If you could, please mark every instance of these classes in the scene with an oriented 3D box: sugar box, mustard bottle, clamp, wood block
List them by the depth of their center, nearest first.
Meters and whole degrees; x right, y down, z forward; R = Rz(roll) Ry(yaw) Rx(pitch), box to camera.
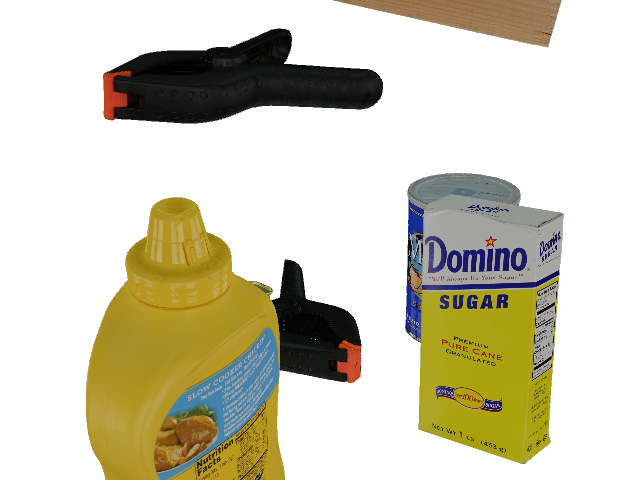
[{"bbox_3d":[-0.055,0.070,0.448,0.058,0.192,0.096,21,36,30],"label":"mustard bottle"},{"bbox_3d":[-0.060,-0.105,0.676,0.171,0.039,0.120,-6,22,-25],"label":"clamp"},{"bbox_3d":[0.119,0.061,0.761,0.093,0.176,0.048,12,23,37],"label":"sugar box"},{"bbox_3d":[0.082,-0.224,0.788,0.206,0.090,0.091,14,-28,8],"label":"wood block"},{"bbox_3d":[-0.029,0.065,0.896,0.164,0.036,0.210,-19,27,-40],"label":"clamp"}]

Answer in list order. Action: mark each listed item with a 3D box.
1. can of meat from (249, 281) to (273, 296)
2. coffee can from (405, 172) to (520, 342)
[{"bbox_3d":[-0.107,0.100,1.257,0.101,0.084,0.058,-10,19,-37],"label":"can of meat"},{"bbox_3d":[0.132,0.019,1.001,0.103,0.140,0.103,-1,22,0],"label":"coffee can"}]
